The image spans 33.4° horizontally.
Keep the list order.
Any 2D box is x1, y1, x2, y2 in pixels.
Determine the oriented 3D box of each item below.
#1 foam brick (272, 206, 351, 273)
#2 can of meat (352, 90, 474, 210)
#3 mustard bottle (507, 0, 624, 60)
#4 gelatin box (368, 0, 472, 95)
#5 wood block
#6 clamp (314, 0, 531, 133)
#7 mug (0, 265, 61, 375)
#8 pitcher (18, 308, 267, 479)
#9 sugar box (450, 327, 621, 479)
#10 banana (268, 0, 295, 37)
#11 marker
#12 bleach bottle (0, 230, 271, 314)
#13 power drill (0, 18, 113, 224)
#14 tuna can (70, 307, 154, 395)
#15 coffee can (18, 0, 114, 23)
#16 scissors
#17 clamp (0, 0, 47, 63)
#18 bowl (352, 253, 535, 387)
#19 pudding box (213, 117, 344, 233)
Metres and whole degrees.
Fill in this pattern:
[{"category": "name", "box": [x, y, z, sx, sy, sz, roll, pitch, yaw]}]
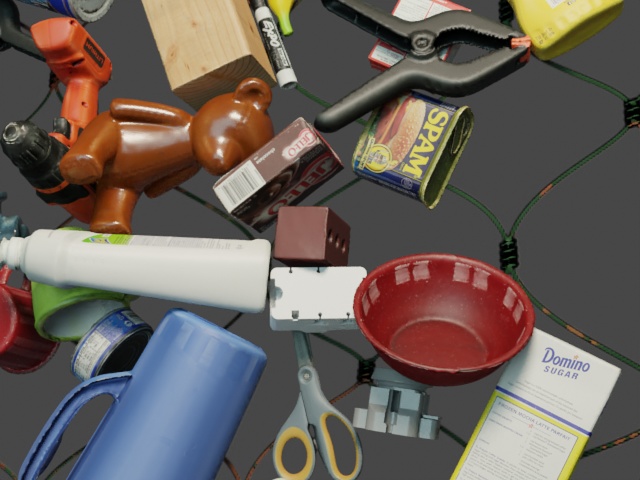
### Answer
[{"category": "foam brick", "box": [-0.007, 0.001, 1.025, 0.051, 0.078, 0.053, 2, 78, 18]}, {"category": "can of meat", "box": [0.088, -0.093, 1.029, 0.084, 0.057, 0.102, 24, 85, 23]}, {"category": "mustard bottle", "box": [0.202, -0.273, 1.034, 0.096, 0.058, 0.192, -33, 71, 6]}, {"category": "gelatin box", "box": [0.101, -0.199, 1.063, 0.073, 0.030, 0.089, 27, 86, 19]}, {"category": "wood block", "box": [-0.128, -0.246, 1.110, 0.090, 0.090, 0.206, -24, 72, 10]}, {"category": "clamp", "box": [0.092, -0.185, 1.019, 0.210, 0.036, 0.164, -8, 62, 5]}, {"category": "mug", "box": [-0.323, 0.077, 1.100, 0.093, 0.081, 0.117, 13, 82, 19]}, {"category": "pitcher", "box": [-0.158, 0.186, 0.999, 0.145, 0.149, 0.243, 23, 82, 28]}, {"category": "sugar box", "box": [0.187, 0.175, 0.947, 0.093, 0.048, 0.176, 27, 83, 20]}, {"category": "banana", "box": [0.005, -0.305, 1.115, 0.069, 0.037, 0.198, 40, 92, 3]}, {"category": "marker", "box": [-0.051, -0.213, 1.117, 0.020, 0.020, 0.121, -23, 73, 11]}, {"category": "bleach bottle", "box": [-0.174, 0.023, 1.016, 0.250, 0.102, 0.068, 6, 95, -2]}, {"category": "power drill", "box": [-0.264, -0.128, 1.085, 0.057, 0.184, 0.187, -6, 67, 11]}, {"category": "tuna can", "box": [-0.204, 0.110, 1.056, 0.034, 0.086, 0.086, 37, 90, 19]}, {"category": "coffee can", "box": [-0.301, -0.305, 1.162, 0.140, 0.102, 0.103, 19, 84, 15]}, {"category": "scissors", "box": [-0.025, 0.148, 1.031, 0.096, 0.016, 0.202, -30, 71, 8]}, {"category": "clamp", "box": [-0.373, -0.218, 1.204, 0.120, 0.039, 0.172, -38, 64, -3]}, {"category": "bowl", "box": [0.109, 0.081, 0.960, 0.162, 0.055, 0.162, 1, 37, -1]}, {"category": "pudding box", "box": [-0.039, -0.061, 1.042, 0.113, 0.090, 0.039, -36, 69, 7]}]
